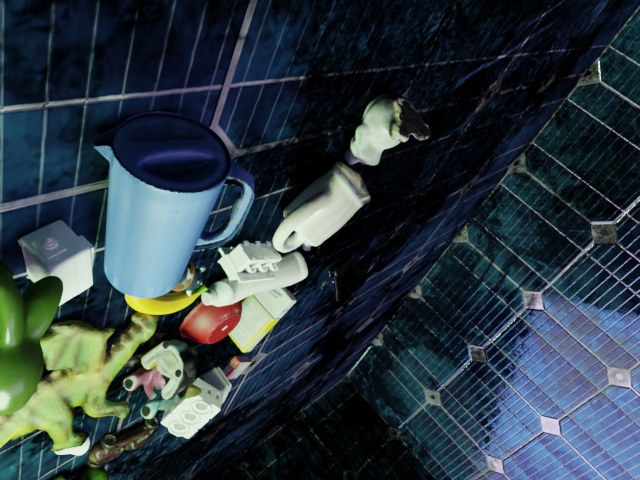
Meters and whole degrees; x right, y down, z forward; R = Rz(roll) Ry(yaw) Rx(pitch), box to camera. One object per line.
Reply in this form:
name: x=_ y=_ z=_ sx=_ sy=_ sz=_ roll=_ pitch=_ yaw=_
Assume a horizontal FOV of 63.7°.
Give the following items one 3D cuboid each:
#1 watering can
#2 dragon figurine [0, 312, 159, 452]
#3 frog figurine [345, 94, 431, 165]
watering can: x=0.003 y=-0.055 z=1.083 sx=0.224 sy=0.104 sz=0.346 roll=-41 pitch=172 yaw=3
dragon figurine: x=-0.425 y=0.223 z=0.817 sx=0.415 sy=0.123 sz=0.238 roll=-24 pitch=134 yaw=-50
frog figurine: x=0.114 y=-0.215 z=1.013 sx=0.158 sy=0.121 sz=0.140 roll=-13 pitch=-162 yaw=46
